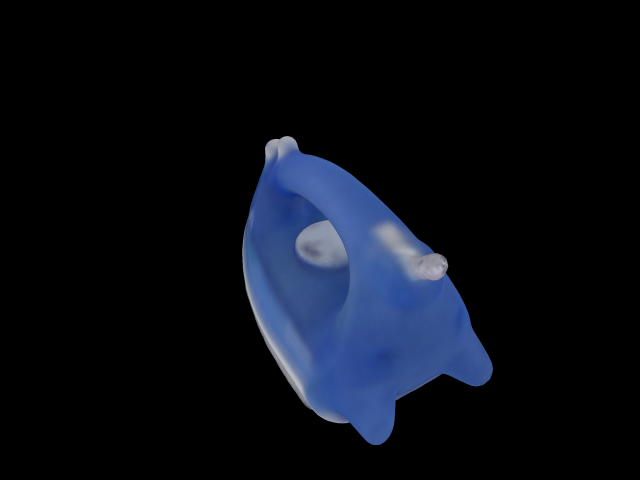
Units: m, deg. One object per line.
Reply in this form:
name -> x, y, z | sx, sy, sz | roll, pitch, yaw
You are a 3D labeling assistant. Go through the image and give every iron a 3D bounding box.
iron -> 0.004, 0.001, 0.400 | 0.119, 0.141, 0.257 | -22, 45, -23
